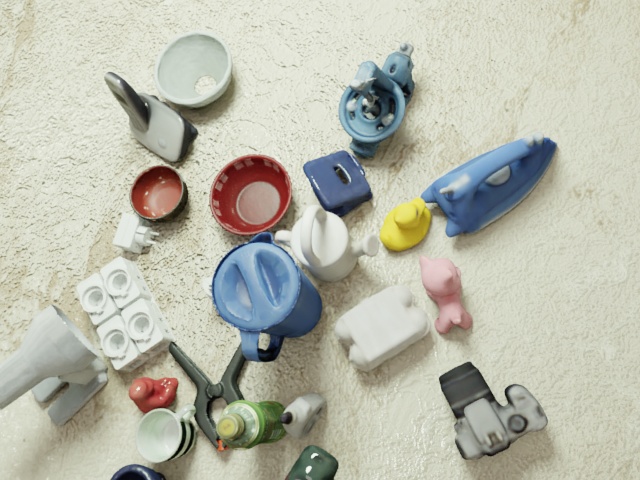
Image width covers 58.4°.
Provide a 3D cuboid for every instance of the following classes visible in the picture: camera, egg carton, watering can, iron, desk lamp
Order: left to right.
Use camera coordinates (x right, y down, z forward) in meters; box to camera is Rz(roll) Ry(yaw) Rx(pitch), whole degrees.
[{"bbox_3d":[-0.458,0.221,0.984,0.117,0.214,0.203,42,86,19],"label":"desk lamp"},{"bbox_3d":[0.009,0.001,0.960,0.172,0.194,0.101,-15,72,8],"label":"watering can"},{"bbox_3d":[0.104,0.146,0.966,0.150,0.069,0.107,-33,71,1],"label":"egg carton"},{"bbox_3d":[0.257,0.254,0.889,0.143,0.101,0.136,-28,71,3],"label":"camera"},{"bbox_3d":[0.299,-0.119,0.962,0.258,0.142,0.118,-34,71,1],"label":"iron"}]

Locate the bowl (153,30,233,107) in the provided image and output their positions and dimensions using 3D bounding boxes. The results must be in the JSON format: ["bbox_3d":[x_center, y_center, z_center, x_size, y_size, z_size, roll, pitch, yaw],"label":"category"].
[{"bbox_3d":[-0.248,-0.336,1.169,0.167,0.075,0.167,-3,74,11],"label":"bowl"}]

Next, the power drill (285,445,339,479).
[{"bbox_3d":[-0.037,0.416,0.847,0.075,0.209,0.230,24,81,17],"label":"power drill"}]

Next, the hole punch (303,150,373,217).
[{"bbox_3d":[0.033,-0.108,1.040,0.101,0.091,0.108,-32,71,2],"label":"hole punch"}]

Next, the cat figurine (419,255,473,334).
[{"bbox_3d":[0.206,0.084,0.937,0.067,0.118,0.128,-18,72,7],"label":"cat figurine"}]

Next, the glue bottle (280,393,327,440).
[{"bbox_3d":[-0.034,0.278,0.903,0.037,0.173,0.078,32,83,18],"label":"glue bottle"}]

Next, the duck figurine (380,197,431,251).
[{"bbox_3d":[0.147,-0.032,0.998,0.104,0.086,0.077,-43,71,-2],"label":"duck figurine"}]

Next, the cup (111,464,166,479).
[{"bbox_3d":[-0.282,0.417,0.957,0.117,0.095,0.091,-15,72,7],"label":"cup"}]

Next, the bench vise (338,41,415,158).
[{"bbox_3d":[0.094,-0.272,1.005,0.121,0.220,0.207,8,77,14],"label":"bench vise"}]

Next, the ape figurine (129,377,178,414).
[{"bbox_3d":[-0.300,0.267,1.004,0.077,0.092,0.076,31,83,18],"label":"ape figurine"}]

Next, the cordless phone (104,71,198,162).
[{"bbox_3d":[-0.331,-0.240,1.101,0.147,0.185,0.094,30,83,18],"label":"cordless phone"}]
